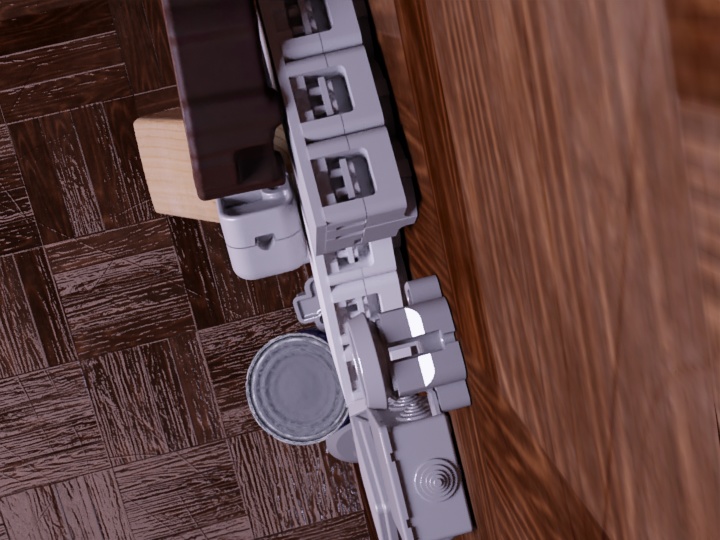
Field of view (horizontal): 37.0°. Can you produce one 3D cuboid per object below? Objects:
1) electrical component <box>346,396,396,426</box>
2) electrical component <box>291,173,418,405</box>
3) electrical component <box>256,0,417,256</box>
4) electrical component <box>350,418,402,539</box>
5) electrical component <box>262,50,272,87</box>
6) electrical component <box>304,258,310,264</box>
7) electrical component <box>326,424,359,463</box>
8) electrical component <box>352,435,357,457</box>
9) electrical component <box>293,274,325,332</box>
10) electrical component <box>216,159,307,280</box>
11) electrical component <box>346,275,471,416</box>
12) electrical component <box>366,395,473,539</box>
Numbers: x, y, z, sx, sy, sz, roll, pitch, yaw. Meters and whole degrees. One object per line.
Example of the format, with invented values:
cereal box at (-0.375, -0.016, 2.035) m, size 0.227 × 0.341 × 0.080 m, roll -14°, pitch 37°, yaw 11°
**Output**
electrical component at (0.016, 0.097, 0.915) m, size 0.048 × 0.066 × 0.055 m, roll 30°, pitch -138°, yaw -43°
electrical component at (0.000, 0.007, 0.778) m, size 0.089 × 0.062 × 0.150 m, roll -111°, pitch 8°, yaw -58°
electrical component at (-0.015, -0.094, 0.655) m, size 0.089 × 0.062 × 0.150 m, roll 104°, pitch 152°, yaw -80°
electrical component at (0.034, 0.189, 0.954) m, size 0.108 × 0.056 × 0.108 m, roll 81°, pitch 173°, yaw -47°
electrical component at (-0.055, -0.151, 0.792) m, size 0.099 × 0.099 × 0.064 m, roll -112°, pitch 43°, yaw -61°
electrical component at (-0.031, -0.021, 1.070) m, size 0.048 × 0.062 × 0.048 m, roll 166°, pitch 90°, yaw -85°
electrical component at (0.002, 0.164, 1.143) m, size 0.051 × 0.080 × 0.080 m, roll -102°, pitch 1°, yaw -46°
electrical component at (0.023, 0.188, 1.092) m, size 0.048 × 0.066 × 0.055 m, roll -57°, pitch -19°, yaw -23°
electrical component at (-0.017, 0.022, 0.994) m, size 0.057 × 0.078 × 0.058 m, roll -51°, pitch -55°, yaw -72°
electrical component at (-0.072, -0.037, 0.771) m, size 0.095 × 0.054 × 0.059 m, roll -111°, pitch 8°, yaw -58°
electrical component at (0.026, 0.048, 0.625) m, size 0.058 × 0.057 × 0.078 m, roll 103°, pitch 152°, yaw -80°
electrical component at (0.042, 0.139, 0.758) m, size 0.100 × 0.048 × 0.099 m, roll -155°, pitch 51°, yaw -84°
